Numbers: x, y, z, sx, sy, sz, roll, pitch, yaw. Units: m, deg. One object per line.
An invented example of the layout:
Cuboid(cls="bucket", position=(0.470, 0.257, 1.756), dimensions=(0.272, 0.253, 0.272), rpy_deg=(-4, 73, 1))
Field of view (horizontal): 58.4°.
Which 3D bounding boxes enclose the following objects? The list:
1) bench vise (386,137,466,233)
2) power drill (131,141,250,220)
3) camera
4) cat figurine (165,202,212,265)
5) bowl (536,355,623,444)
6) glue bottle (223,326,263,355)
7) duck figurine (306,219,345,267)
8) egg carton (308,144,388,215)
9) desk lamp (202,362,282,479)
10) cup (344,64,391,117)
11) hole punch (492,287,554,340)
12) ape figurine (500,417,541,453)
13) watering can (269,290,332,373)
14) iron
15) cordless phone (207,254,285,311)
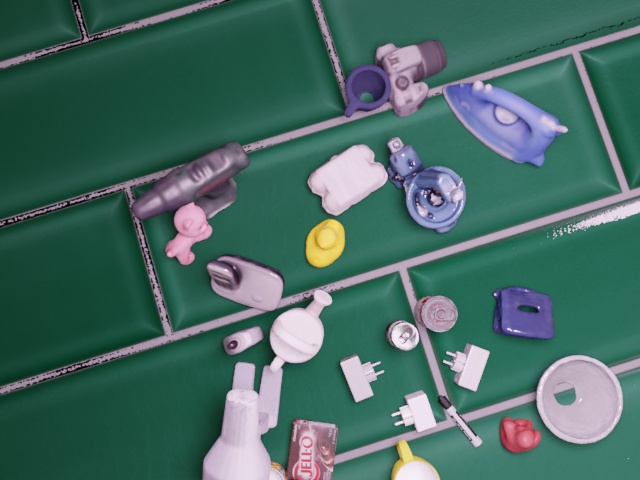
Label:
Cuboid(cls="bench vise", position=(0.196, -0.106, 1.096), dimensions=(0.207, 0.219, 0.121), rpy_deg=(36, 86, 3))
Cuboid(cls="power drill", position=(-0.234, -0.098, 1.102), dimensions=(0.229, 0.208, 0.075), rpy_deg=(-35, 85, -3))
Cuboid(cls="camera", position=(0.196, -0.349, 1.178), dimensions=(0.137, 0.101, 0.143), rpy_deg=(-22, 85, -2))
Cuboid(cls="cat figurine", position=(-0.266, -0.018, 1.140), dimensions=(0.067, 0.118, 0.128), rpy_deg=(31, 86, 3))
Cuboid(cls="bowl", position=(0.499, 0.309, 1.131), dimensions=(0.167, 0.074, 0.167), rpy_deg=(0, 85, 0))
Cuboid(cls="glue bottle", position=(-0.154, 0.195, 1.092), dimensions=(0.078, 0.173, 0.037), rpy_deg=(-24, 85, -2))
Cuboid(cls="duck figurine", position=(0.011, 0.004, 1.153), dimensions=(0.077, 0.086, 0.104), rpy_deg=(28, 85, 3))
Cuboid(cls="egg carton", position=(0.056, -0.126, 1.173), dimensions=(0.150, 0.069, 0.107), rpy_deg=(-35, 86, -3))
Cuboid(cls="desk lamp", position=(-0.140, 0.343, 1.059), dimensions=(0.118, 0.213, 0.203), rpy_deg=(5, 85, 1))
Cuboid(cls="cup", position=(0.089, -0.290, 1.176), dimensions=(0.091, 0.095, 0.118), rpy_deg=(36, 86, 3))
Cuboid(cls="hole punch", position=(0.403, 0.145, 1.138), dimensions=(0.108, 0.091, 0.101), rpy_deg=(8, 85, 1))
Cuboid(cls="ape figurine", position=(0.392, 0.382, 1.115), dimensions=(0.078, 0.092, 0.076), rpy_deg=(43, 86, 4))
Cuboid(cls="watering can", position=(-0.042, 0.174, 1.084), dimensions=(0.101, 0.194, 0.173), rpy_deg=(13, 85, 2))
Cuboid(cls="iron", position=(0.369, -0.260, 1.149), dimensions=(0.258, 0.141, 0.119), rpy_deg=(31, 86, 3))
Cuboid(cls="cordless phone", position=(-0.145, 0.080, 1.097), dimensions=(0.147, 0.185, 0.094), rpy_deg=(16, 85, 2))
